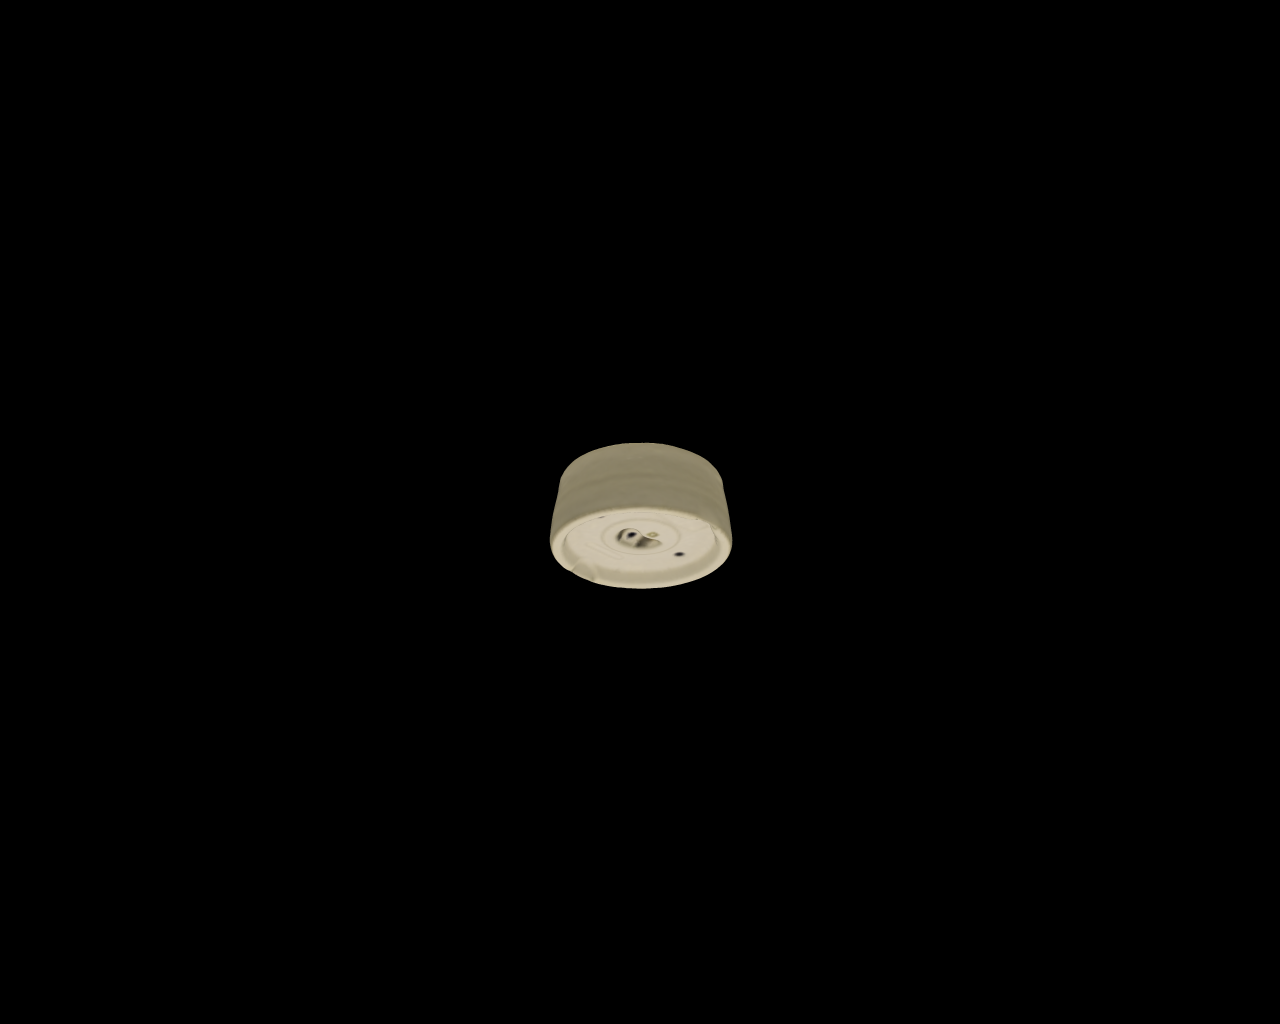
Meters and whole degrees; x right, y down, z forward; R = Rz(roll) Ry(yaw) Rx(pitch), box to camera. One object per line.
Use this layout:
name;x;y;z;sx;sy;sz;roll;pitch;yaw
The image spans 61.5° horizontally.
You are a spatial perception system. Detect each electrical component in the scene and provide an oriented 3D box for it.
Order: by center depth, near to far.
electrical component;0.001;-0.003;0.650;0.108;0.060;0.108;0;-29;0
